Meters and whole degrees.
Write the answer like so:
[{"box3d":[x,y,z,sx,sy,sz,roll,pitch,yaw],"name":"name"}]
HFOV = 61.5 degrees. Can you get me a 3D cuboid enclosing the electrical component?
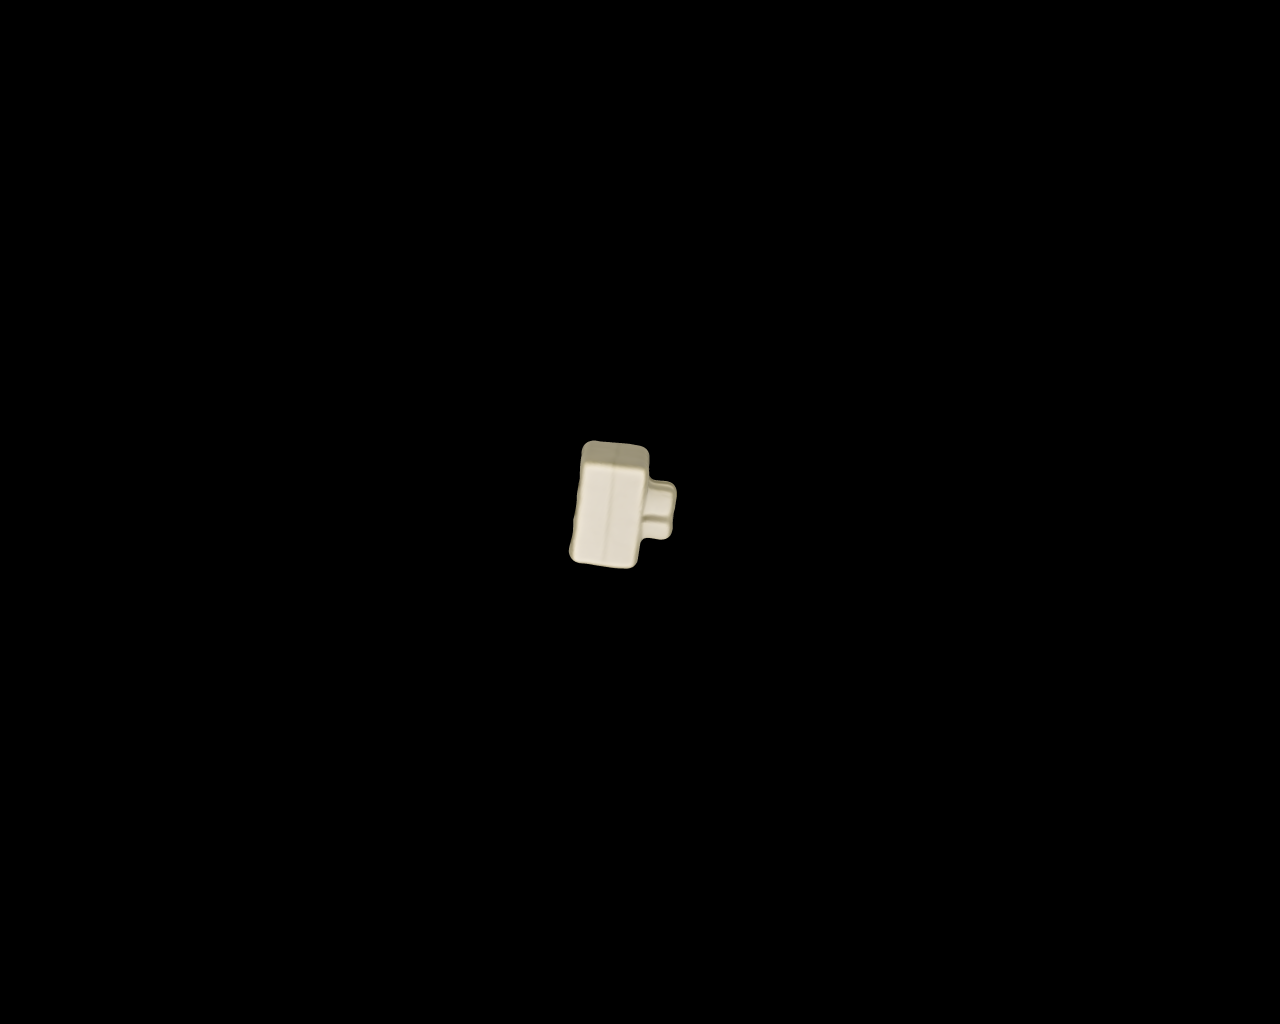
[{"box3d":[0.001,-0.003,0.650,0.077,0.065,0.047,7,20,-2],"name":"electrical component"}]
